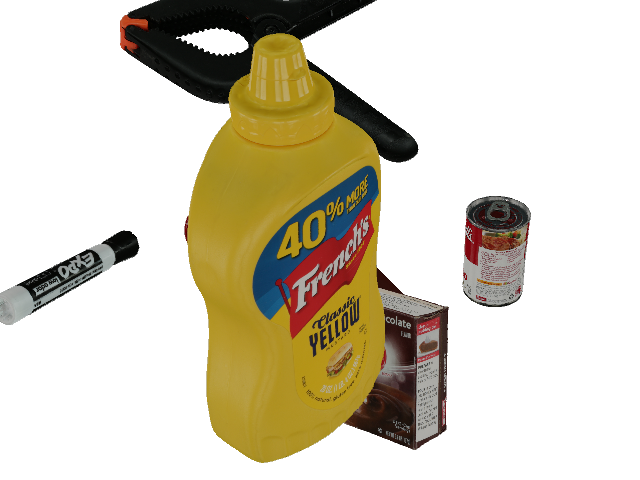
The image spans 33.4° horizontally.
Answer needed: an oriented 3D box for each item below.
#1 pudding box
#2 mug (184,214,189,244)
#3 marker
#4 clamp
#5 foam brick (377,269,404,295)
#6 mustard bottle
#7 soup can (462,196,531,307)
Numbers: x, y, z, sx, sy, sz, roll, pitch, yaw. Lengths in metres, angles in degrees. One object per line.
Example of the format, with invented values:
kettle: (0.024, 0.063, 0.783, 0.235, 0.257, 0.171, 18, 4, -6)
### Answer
pudding box: (0.031, 0.077, 0.708, 0.114, 0.090, 0.039, 12, 20, 41)
mug: (-0.089, -0.011, 1.155, 0.117, 0.081, 0.093, -5, 28, -13)
marker: (-0.151, 0.020, 0.652, 0.020, 0.020, 0.120, 0, 19, 30)
clamp: (-0.029, -0.124, 0.728, 0.209, 0.164, 0.036, -2, -27, -11)
foam brick: (0.038, 0.060, 0.980, 0.052, 0.051, 0.078, -13, 37, -28)
mustard bottle: (-0.012, 0.001, 0.456, 0.058, 0.192, 0.096, 28, 48, 34)
soup can: (0.189, 0.012, 1.152, 0.068, 0.102, 0.068, -2, 34, 1)
